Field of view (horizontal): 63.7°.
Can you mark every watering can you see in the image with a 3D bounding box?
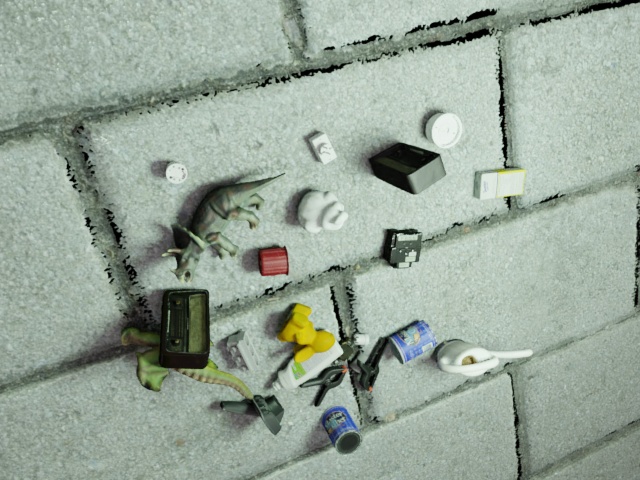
[{"bbox_3d":[0.565,0.421,1.858,0.348,0.224,0.104,-7,93,-18],"label":"watering can"}]

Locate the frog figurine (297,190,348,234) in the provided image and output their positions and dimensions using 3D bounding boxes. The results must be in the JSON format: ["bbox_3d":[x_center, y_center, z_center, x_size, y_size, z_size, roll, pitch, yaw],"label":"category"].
[{"bbox_3d":[0.005,-0.076,1.517,0.137,0.161,0.121,-47,116,0],"label":"frog figurine"}]

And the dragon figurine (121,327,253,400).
[{"bbox_3d":[-0.399,0.354,1.435,0.245,0.414,0.120,-23,141,-53],"label":"dragon figurine"}]
